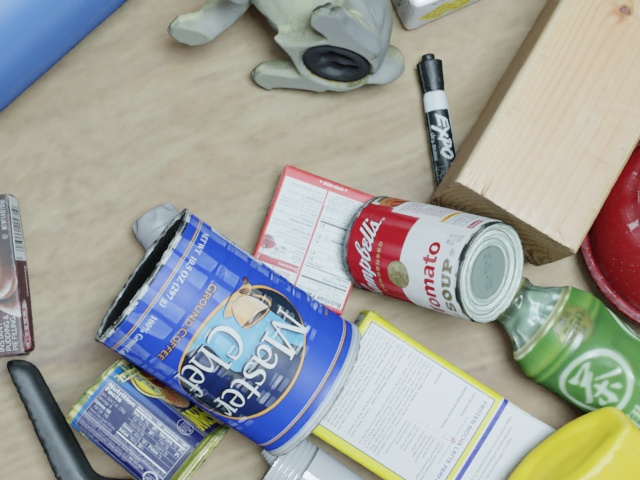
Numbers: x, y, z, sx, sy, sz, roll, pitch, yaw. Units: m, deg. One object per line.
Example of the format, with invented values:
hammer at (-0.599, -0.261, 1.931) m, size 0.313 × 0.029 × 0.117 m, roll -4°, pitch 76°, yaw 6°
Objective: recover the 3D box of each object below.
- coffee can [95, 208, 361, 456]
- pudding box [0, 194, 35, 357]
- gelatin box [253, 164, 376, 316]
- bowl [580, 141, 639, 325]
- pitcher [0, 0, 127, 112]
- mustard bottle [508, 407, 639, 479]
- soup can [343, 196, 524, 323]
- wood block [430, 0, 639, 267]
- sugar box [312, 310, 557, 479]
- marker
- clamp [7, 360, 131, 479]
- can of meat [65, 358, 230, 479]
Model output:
coffee can at (-0.059, 0.061, 0.694) m, size 0.140 × 0.103 × 0.103 m, roll 35°, pitch 86°, yaw -12°
pudding box at (-0.250, 0.028, 0.741) m, size 0.090 × 0.039 × 0.113 m, roll -6°, pitch 86°, yaw -1°
gelatin box at (-0.005, 0.001, 0.751) m, size 0.073 × 0.030 × 0.089 m, roll 20°, pitch 86°, yaw -1°
bowl at (0.257, -0.016, 0.716) m, size 0.162 × 0.055 × 0.162 m, roll -4°, pitch 66°, yaw 8°
pitcher at (-0.244, -0.154, 0.720) m, size 0.242 × 0.145 × 0.149 m, roll -40°, pitch 99°, yaw -7°
mustard bottle at (0.211, 0.203, 0.706) m, size 0.096 × 0.058 × 0.191 m, roll -39°, pitch 111°, yaw 4°
soup can at (0.074, 0.012, 0.707) m, size 0.068 × 0.102 × 0.068 m, roll -13°, pitch 110°, yaw -41°
wood block at (0.170, -0.095, 0.720) m, size 0.091 × 0.090 × 0.206 m, roll 32°, pitch 81°, yaw -1°
sugar box at (0.080, 0.133, 0.735) m, size 0.176 × 0.048 × 0.093 m, roll 34°, pitch 86°, yaw -2°
marker at (0.087, -0.074, 0.763) m, size 0.020 × 0.020 × 0.121 m, roll -8°, pitch 86°, yaw -2°
clamp at (-0.171, 0.204, 0.729) m, size 0.210 × 0.036 × 0.164 m, roll 35°, pitch 83°, yaw -1°
can of meat at (-0.113, 0.123, 0.706) m, size 0.084 × 0.102 × 0.057 m, roll 39°, pitch 87°, yaw 4°
